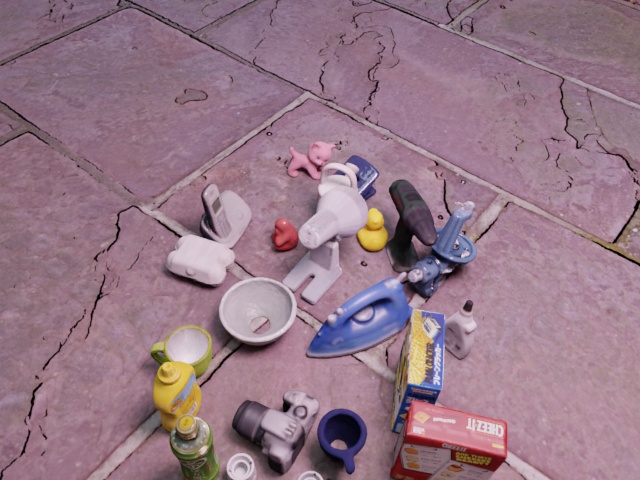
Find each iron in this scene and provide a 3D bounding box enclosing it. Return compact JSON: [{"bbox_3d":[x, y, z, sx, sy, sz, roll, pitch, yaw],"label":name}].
[{"bbox_3d":[0.084,0.158,1.232,0.259,0.141,0.118,-25,55,-22],"label":"iron"}]

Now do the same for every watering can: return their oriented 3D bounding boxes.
[{"bbox_3d":[0.044,-0.122,1.432,0.101,0.194,0.173,4,50,1],"label":"watering can"}]

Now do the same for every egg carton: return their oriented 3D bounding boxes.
[{"bbox_3d":[-0.282,0.050,1.349,0.150,0.069,0.107,16,51,10],"label":"egg carton"}]

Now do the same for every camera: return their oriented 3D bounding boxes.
[{"bbox_3d":[-0.087,0.344,1.092,0.136,0.101,0.143,23,52,15],"label":"camera"}]

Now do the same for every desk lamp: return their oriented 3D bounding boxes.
[{"bbox_3d":[0.012,0.005,1.310,0.117,0.214,0.203,28,54,19],"label":"desk lamp"}]

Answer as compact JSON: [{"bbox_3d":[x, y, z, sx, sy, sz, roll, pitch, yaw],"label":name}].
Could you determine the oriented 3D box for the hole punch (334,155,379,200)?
[{"bbox_3d":[0.094,-0.158,1.532,0.101,0.091,0.108,-35,60,-28],"label":"hole punch"}]

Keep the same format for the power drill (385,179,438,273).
[{"bbox_3d":[0.212,-0.021,1.347,0.076,0.208,0.229,-8,51,-10],"label":"power drill"}]

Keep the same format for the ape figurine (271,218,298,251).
[{"bbox_3d":[-0.090,-0.020,1.404,0.076,0.092,0.078,17,51,11],"label":"ape figurine"}]

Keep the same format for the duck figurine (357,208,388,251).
[{"bbox_3d":[0.134,-0.031,1.431,0.077,0.086,0.104,1,50,-2],"label":"duck figurine"}]

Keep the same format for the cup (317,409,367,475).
[{"bbox_3d":[0.042,0.387,1.067,0.092,0.095,0.117,-8,51,-10],"label":"cup"}]

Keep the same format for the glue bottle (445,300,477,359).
[{"bbox_3d":[0.297,0.180,1.205,0.037,0.173,0.078,-31,58,-25],"label":"glue bottle"}]

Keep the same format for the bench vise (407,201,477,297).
[{"bbox_3d":[0.292,0.024,1.305,0.121,0.220,0.208,24,53,17],"label":"bench vise"}]

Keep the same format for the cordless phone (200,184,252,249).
[{"bbox_3d":[-0.233,-0.081,1.387,0.094,0.185,0.148,16,51,11],"label":"cordless phone"}]

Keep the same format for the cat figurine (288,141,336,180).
[{"bbox_3d":[-0.023,-0.231,1.569,0.127,0.118,0.067,5,50,1],"label":"cat figurine"}]

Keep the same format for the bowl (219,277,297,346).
[{"bbox_3d":[-0.134,0.168,1.255,0.167,0.075,0.167,2,50,-2],"label":"bowl"}]
